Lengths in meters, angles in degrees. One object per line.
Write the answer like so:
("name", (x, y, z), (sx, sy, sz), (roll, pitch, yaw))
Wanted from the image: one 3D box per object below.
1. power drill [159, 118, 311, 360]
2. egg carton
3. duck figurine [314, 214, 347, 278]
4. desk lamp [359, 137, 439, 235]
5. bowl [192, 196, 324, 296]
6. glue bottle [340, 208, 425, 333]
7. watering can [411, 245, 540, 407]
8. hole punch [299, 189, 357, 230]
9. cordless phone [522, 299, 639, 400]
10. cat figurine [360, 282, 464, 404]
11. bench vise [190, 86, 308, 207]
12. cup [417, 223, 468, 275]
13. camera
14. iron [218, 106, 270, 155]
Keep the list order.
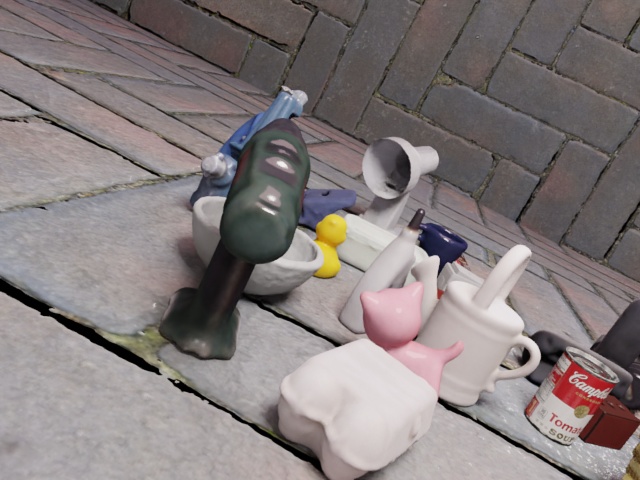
("power drill", (-0.072, -0.006, 0.537), (0.076, 0.208, 0.229), (23, 16, -12))
("egg carton", (0.035, 0.143, 0.494), (0.107, 0.069, 0.151), (34, 18, 25))
("duck figurine", (0.008, 0.003, 0.856), (0.077, 0.086, 0.105), (29, 16, 9))
("desk lamp", (0.162, -0.109, 1.215), (0.117, 0.213, 0.204), (36, 18, 29))
("bowl", (-0.084, 0.018, 0.687), (0.167, 0.074, 0.167), (25, 16, -7))
("glue bottle", (0.089, 0.037, 0.722), (0.037, 0.173, 0.078), (36, 18, 30))
("watering can", (0.181, 0.086, 0.678), (0.172, 0.194, 0.101), (29, 16, 6))
("hole punch", (0.009, -0.065, 1.058), (0.101, 0.091, 0.108), (26, 16, -5))
("cordless phone", (0.402, 0.149, 0.846), (0.147, 0.185, 0.094), (29, 16, 7))
("cat figurine", (0.091, 0.104, 0.617), (0.127, 0.117, 0.067), (28, 16, 5))
("bench vise", (-0.087, -0.124, 0.858), (0.121, 0.219, 0.207), (27, 16, 1))
("cup", (0.212, 0.022, 1.103), (0.118, 0.095, 0.091), (23, 17, -14))
("camera", (0.513, 0.220, 0.953), (0.142, 0.101, 0.137), (37, 19, 31))
("iron", (-0.131, -0.185, 1.118), (0.119, 0.141, 0.258), (24, 16, -10))
